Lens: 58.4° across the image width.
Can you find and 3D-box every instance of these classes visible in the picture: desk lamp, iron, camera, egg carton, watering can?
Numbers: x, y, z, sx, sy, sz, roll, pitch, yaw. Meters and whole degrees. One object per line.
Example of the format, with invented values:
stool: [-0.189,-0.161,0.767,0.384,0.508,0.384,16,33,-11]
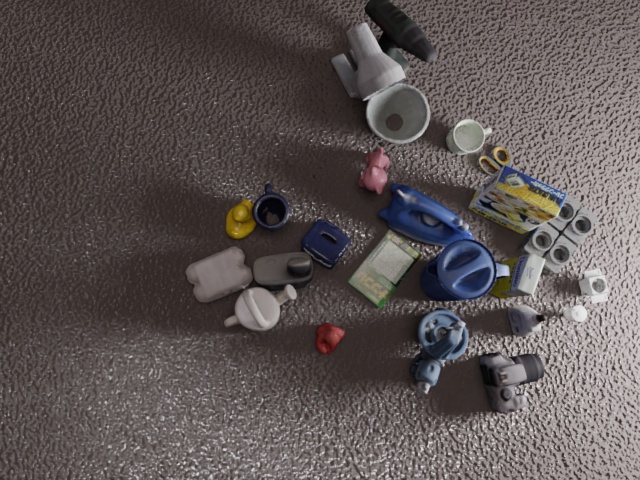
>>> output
desk lamp: [0.115,-0.433,1.438,0.118,0.213,0.203,-28,82,-6]
iron: [0.283,-0.058,1.416,0.258,0.141,0.119,24,80,2]
camera: [0.471,0.334,1.376,0.137,0.101,0.143,-12,81,-4]
egg carton: [-0.246,0.087,1.406,0.150,0.069,0.107,-24,82,-6]
watering can: [-0.141,0.155,1.335,0.101,0.194,0.173,42,81,5]

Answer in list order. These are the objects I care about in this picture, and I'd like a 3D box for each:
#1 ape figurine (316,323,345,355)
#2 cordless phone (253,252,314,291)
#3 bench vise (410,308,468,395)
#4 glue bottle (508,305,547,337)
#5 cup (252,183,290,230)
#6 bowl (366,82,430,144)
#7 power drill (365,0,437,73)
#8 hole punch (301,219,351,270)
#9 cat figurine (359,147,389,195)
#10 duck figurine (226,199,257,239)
ape figurine: [0.025,0.236,1.379,0.078,0.092,0.076,-20,81,-5]
cordless phone: [-0.087,0.067,1.357,0.147,0.185,0.094,-10,80,-4]
bench vise: [0.287,0.256,1.321,0.121,0.219,0.207,5,80,-1]
glue bottle: [0.499,0.191,1.365,0.037,0.173,0.078,-10,80,-3]
cup: [-0.122,-0.075,1.426,0.091,0.095,0.118,-8,80,-3]
bowl: [0.198,-0.320,1.492,0.167,0.074,0.167,0,80,-2]
power drill: [0.198,-0.500,1.455,0.076,0.208,0.229,-39,84,-8]
hole punch: [0.013,0.005,1.419,0.108,0.091,0.101,33,81,4]
cat figurine: [0.140,-0.173,1.442,0.067,0.117,0.128,14,80,1]
duck figurine: [-0.198,-0.055,1.424,0.077,0.086,0.105,27,80,3]
